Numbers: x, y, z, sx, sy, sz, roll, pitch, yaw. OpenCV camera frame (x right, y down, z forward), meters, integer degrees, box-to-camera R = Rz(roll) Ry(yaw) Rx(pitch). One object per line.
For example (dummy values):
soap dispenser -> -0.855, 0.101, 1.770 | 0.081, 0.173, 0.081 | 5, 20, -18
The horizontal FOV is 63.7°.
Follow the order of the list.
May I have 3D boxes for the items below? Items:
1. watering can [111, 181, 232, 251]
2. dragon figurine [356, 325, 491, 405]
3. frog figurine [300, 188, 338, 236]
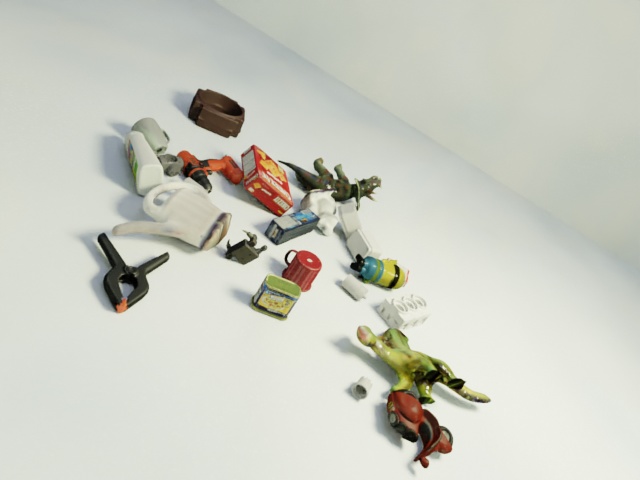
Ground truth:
watering can -> -0.352, -0.046, 1.298 | 0.224, 0.102, 0.354 | 31, 29, -3
dragon figurine -> 0.255, 0.310, 1.353 | 0.407, 0.121, 0.248 | 24, 21, -31
frog figurine -> 0.005, -0.087, 1.735 | 0.138, 0.122, 0.160 | -3, 79, -59
